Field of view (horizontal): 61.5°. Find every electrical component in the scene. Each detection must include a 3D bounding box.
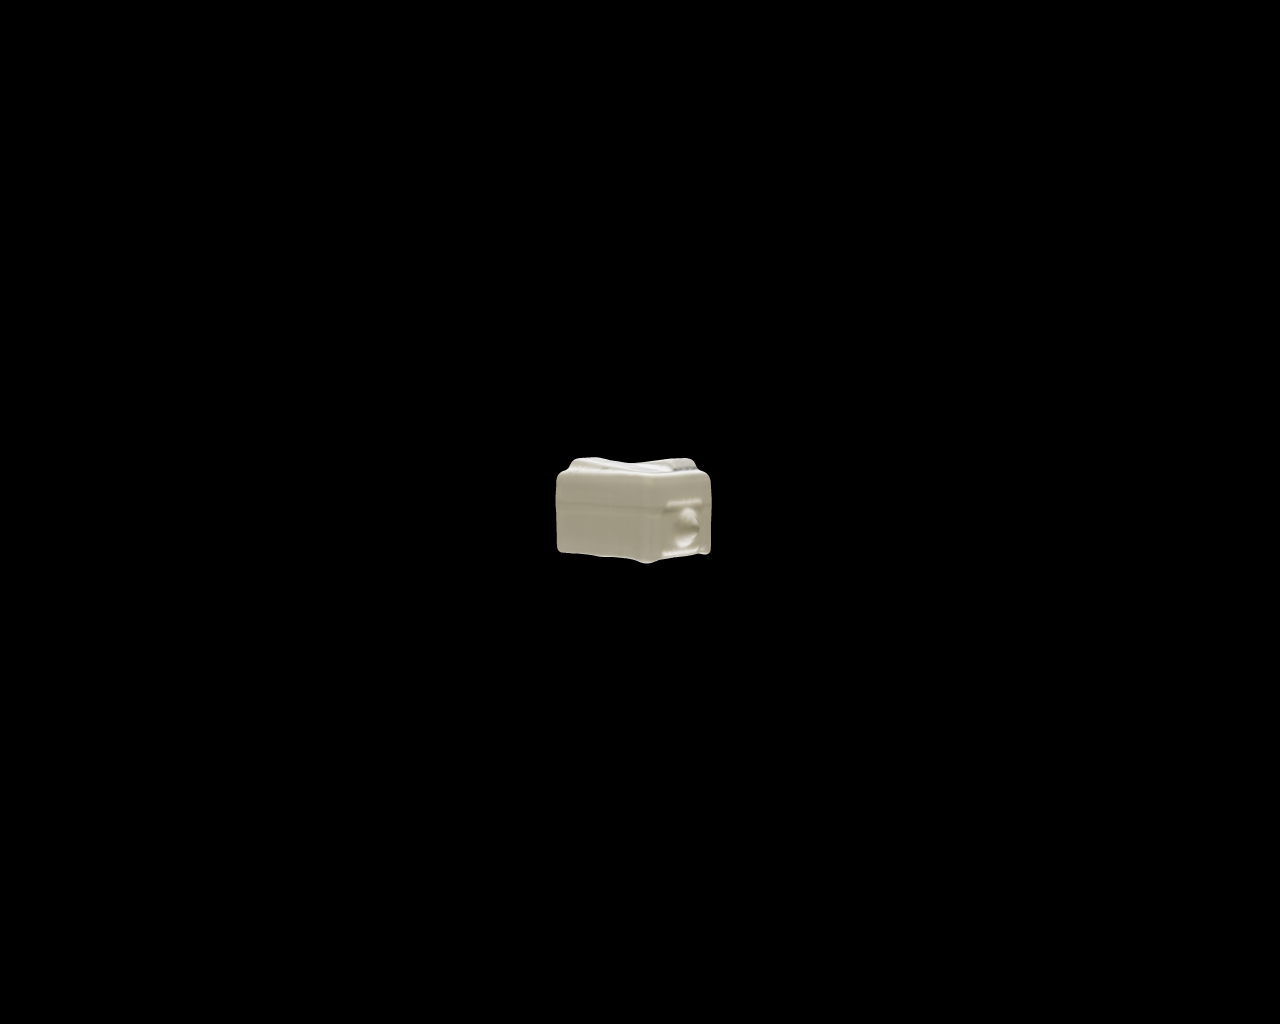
[{"bbox_3d":[0.001,-0.003,0.650,0.096,0.061,0.062,4,6,43],"label":"electrical component"}]
